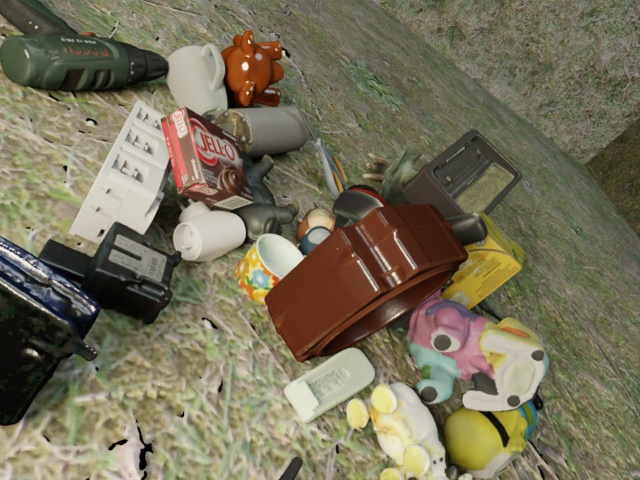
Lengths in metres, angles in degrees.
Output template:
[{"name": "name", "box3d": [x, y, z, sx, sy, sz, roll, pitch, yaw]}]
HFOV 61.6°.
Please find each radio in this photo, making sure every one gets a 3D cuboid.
[{"name": "radio", "box3d": [0.251, -0.100, 0.943, 0.131, 0.073, 0.229, 48, 46, 5]}]

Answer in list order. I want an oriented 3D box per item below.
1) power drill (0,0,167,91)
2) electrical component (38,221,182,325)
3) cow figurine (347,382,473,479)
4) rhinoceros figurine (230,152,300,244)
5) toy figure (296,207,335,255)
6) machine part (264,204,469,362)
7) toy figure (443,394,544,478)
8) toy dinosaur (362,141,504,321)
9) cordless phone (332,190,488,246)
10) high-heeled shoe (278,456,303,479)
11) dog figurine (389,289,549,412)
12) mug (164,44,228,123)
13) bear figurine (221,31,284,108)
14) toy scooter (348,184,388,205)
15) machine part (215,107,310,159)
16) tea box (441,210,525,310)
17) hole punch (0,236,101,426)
[{"name": "power drill", "box3d": [-0.340, -0.277, 0.708, 0.207, 0.086, 0.232, 50, 33, -2]}, {"name": "electrical component", "box3d": [-0.199, 0.023, 0.513, 0.119, 0.047, 0.075, 31, 31, -21]}, {"name": "cow figurine", "box3d": [0.108, 0.234, 0.583, 0.098, 0.068, 0.167, 8, 45, -52]}, {"name": "rhinoceros figurine", "box3d": [-0.112, -0.071, 0.713, 0.112, 0.073, 0.190, -18, 66, -45]}, {"name": "toy figure", "box3d": [0.000, -0.001, 0.757, 0.064, 0.058, 0.154, 32, 32, -23]}, {"name": "machine part", "box3d": [0.055, 0.051, 0.614, 0.201, 0.201, 0.087, -6, 58, -53]}, {"name": "toy figure", "box3d": [0.224, 0.237, 0.697, 0.089, 0.082, 0.180, 35, 33, 26]}, {"name": "toy dinosaur", "box3d": [0.214, -0.030, 0.994, 0.192, 0.131, 0.405, 1, 53, -32]}, {"name": "cordless phone", "box3d": [0.122, -0.018, 0.728, 0.146, 0.184, 0.089, 55, 30, -34]}, {"name": "high-heeled shoe", "box3d": [0.024, 0.280, 0.417, 0.249, 0.086, 0.145, 39, 35, 1]}, {"name": "dog figurine", "box3d": [0.183, 0.121, 0.725, 0.192, 0.108, 0.219, 6, 18, 1]}, {"name": "mug", "box3d": [-0.174, -0.231, 0.810, 0.081, 0.109, 0.107, -4, 65, -51]}, {"name": "bear figurine", "box3d": [-0.101, -0.274, 0.871, 0.132, 0.120, 0.196, -5, 14, -24]}, {"name": "toy scooter", "box3d": [0.102, -0.005, 0.868, 0.184, 0.075, 0.135, 34, 38, -18]}, {"name": "machine part", "box3d": [-0.089, -0.170, 0.853, 0.079, 0.079, 0.243, 48, 30, 9]}, {"name": "tea box", "box3d": [0.220, 0.049, 0.837, 0.098, 0.169, 0.068, 44, 31, 0]}, {"name": "hole punch", "box3d": [-0.225, 0.051, 0.390, 0.142, 0.115, 0.092, 38, 23, -8]}]
